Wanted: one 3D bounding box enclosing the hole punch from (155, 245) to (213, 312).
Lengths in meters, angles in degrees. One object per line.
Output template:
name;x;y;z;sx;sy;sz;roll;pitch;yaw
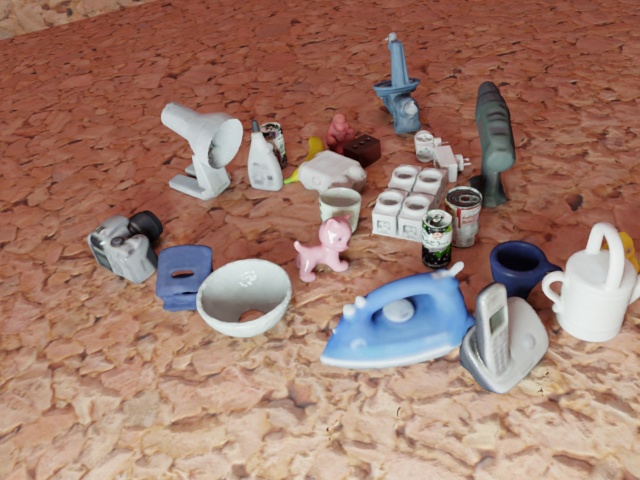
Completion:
hole punch;-0.245;0.070;1.058;0.108;0.091;0.101;-5;40;4

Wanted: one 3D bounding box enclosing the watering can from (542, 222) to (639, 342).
watering can;0.438;0.055;0.884;0.173;0.194;0.100;-17;41;-10

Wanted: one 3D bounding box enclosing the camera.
camera;-0.380;-0.004;1.160;0.142;0.101;0.137;21;48;30

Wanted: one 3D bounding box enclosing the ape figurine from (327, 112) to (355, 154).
ape figurine;0.049;-0.270;1.414;0.078;0.092;0.076;-15;40;-9

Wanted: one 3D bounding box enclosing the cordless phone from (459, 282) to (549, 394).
cordless phone;0.274;0.121;0.839;0.148;0.185;0.093;-35;47;-29

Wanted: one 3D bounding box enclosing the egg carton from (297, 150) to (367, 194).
egg carton;0.025;-0.143;1.285;0.149;0.069;0.107;26;51;34

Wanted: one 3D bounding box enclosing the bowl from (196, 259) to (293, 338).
bowl;-0.126;0.113;1.000;0.167;0.075;0.167;-4;40;4

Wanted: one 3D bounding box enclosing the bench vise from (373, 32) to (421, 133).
bench vise;0.212;-0.395;1.437;0.122;0.220;0.206;-23;42;-17

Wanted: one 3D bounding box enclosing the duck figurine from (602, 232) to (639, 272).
duck figurine;0.516;0.024;0.993;0.077;0.086;0.105;14;45;24

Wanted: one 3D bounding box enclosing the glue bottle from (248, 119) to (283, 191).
glue bottle;-0.131;-0.192;1.287;0.078;0.173;0.037;9;43;19

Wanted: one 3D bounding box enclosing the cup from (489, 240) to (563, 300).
cup;0.343;0.065;0.966;0.117;0.095;0.092;14;45;24

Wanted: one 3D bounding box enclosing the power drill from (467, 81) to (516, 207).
power drill;0.348;-0.185;1.174;0.075;0.209;0.229;-3;40;7

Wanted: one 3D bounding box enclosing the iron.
iron;0.118;0.115;0.906;0.258;0.142;0.118;-15;40;-9

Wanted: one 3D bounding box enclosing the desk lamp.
desk lamp;-0.268;-0.201;1.289;0.202;0.214;0.118;19;47;28

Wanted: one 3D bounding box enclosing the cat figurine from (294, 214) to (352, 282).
cat figurine;0.010;0.004;1.075;0.128;0.118;0.067;-19;41;-13
